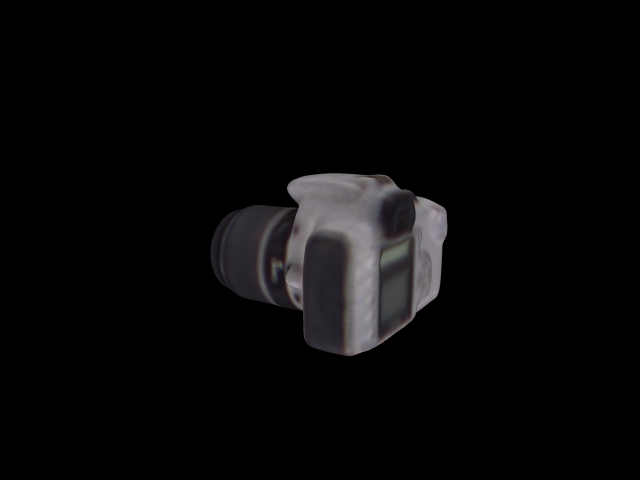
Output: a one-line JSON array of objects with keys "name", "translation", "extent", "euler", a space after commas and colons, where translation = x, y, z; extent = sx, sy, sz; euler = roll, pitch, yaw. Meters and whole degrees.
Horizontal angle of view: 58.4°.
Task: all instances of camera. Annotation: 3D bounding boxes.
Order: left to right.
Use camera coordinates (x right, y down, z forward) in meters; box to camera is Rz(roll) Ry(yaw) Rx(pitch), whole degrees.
[{"name": "camera", "translation": [0.004, 0.001, 0.400], "extent": [0.136, 0.101, 0.143], "euler": [8, 15, 31]}]
